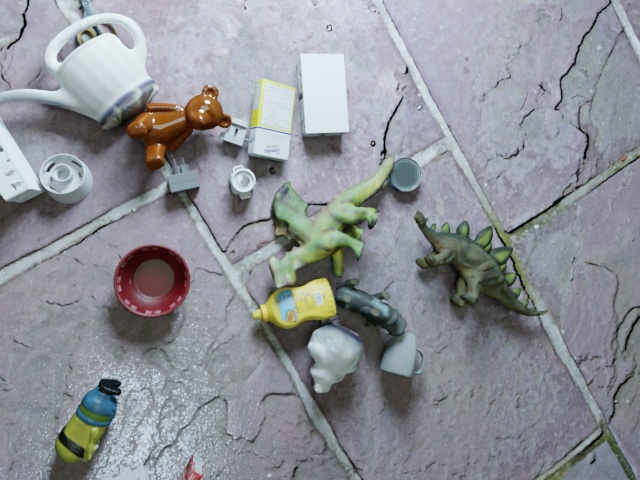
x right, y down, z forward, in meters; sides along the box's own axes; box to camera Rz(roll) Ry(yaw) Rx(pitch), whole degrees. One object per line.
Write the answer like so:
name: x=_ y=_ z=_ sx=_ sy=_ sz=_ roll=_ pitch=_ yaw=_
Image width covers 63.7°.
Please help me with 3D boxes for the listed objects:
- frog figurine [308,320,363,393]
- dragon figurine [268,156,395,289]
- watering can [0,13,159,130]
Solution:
frog figurine: x=0.026 y=0.282 z=1.214 sx=0.136 sy=0.122 sz=0.162 roll=35 pitch=70 yaw=-31
dragon figurine: x=0.004 y=-0.062 z=1.229 sx=0.242 sy=0.121 sz=0.415 roll=24 pitch=75 yaw=-4
watering can: x=-0.501 y=-0.328 z=1.099 sx=0.350 sy=0.104 sz=0.223 roll=-43 pitch=100 yaw=-11
